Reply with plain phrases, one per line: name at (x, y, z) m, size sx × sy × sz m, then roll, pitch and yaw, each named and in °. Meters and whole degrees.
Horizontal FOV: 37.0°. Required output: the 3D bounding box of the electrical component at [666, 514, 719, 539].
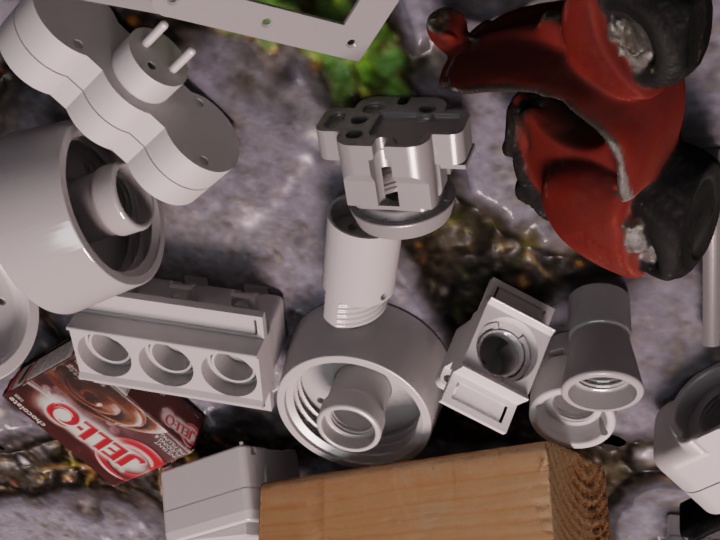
electrical component at (0.226, 0.218, 0.709) m, size 0.047 × 0.075 × 0.083 m, roll 2°, pitch 128°, yaw 16°

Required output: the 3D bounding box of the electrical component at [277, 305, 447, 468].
electrical component at (0.000, 0.079, 0.676) m, size 0.108 × 0.060 × 0.108 m, roll 9°, pitch 130°, yaw 10°

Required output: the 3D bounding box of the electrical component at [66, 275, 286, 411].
electrical component at (-0.112, 0.041, 0.678) m, size 0.121 × 0.063 × 0.078 m, roll 8°, pitch 129°, yaw 11°

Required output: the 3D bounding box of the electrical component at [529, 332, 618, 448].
electrical component at (0.128, 0.072, 0.640) m, size 0.055 × 0.047 × 0.055 m, roll 9°, pitch 130°, yaw 10°

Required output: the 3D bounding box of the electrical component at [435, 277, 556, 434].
electrical component at (0.076, 0.052, 0.623) m, size 0.042 × 0.081 × 0.064 m, roll 28°, pitch 159°, yaw -4°

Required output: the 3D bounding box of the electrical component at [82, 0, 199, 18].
electrical component at (-0.111, -0.176, 0.512) m, size 0.100 × 0.048 × 0.099 m, roll 12°, pitch 130°, yaw 7°

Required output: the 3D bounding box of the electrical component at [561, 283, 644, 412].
electrical component at (0.134, 0.040, 0.600) m, size 0.044 × 0.065 × 0.044 m, roll 4°, pitch 145°, yaw 3°

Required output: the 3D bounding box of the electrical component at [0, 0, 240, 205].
electrical component at (-0.117, -0.103, 0.570) m, size 0.138 × 0.052 × 0.074 m, roll 43°, pitch 127°, yaw -17°

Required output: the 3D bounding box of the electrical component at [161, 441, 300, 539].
electrical component at (-0.095, 0.165, 0.760) m, size 0.096 × 0.061 × 0.062 m, roll -23°, pitch 154°, yaw 31°

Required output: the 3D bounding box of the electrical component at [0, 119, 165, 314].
electrical component at (-0.152, -0.034, 0.604) m, size 0.060 × 0.108 × 0.108 m, roll -15°, pitch 122°, yaw 20°

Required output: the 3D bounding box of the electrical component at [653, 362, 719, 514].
electrical component at (0.221, 0.092, 0.623) m, size 0.059 × 0.053 × 0.095 m, roll 41°, pitch 128°, yaw -17°

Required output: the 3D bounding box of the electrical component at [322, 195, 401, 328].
electrical component at (0.000, 0.000, 0.624) m, size 0.043 × 0.043 × 0.081 m, roll 12°, pitch 130°, yaw 7°

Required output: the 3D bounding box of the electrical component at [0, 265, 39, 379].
electrical component at (-0.270, 0.028, 0.691) m, size 0.060 × 0.108 × 0.108 m, roll -21°, pitch 120°, yaw 37°

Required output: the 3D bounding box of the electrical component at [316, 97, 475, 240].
electrical component at (0.020, -0.053, 0.565) m, size 0.078 × 0.058 × 0.057 m, roll 4°, pitch 127°, yaw 18°
